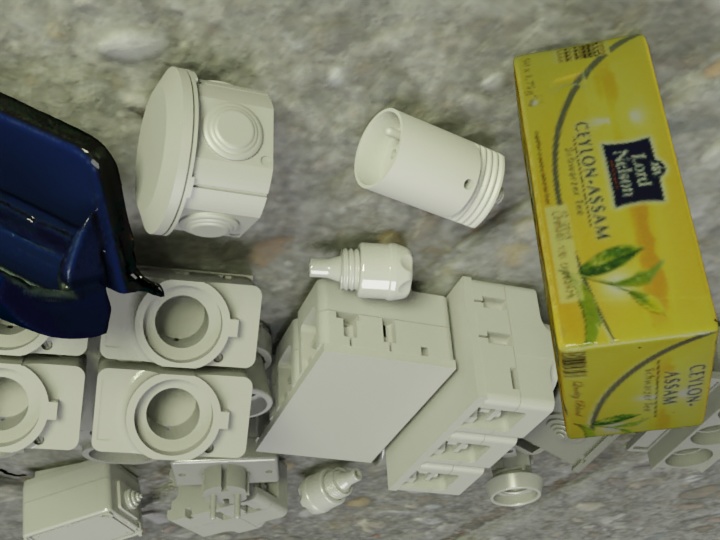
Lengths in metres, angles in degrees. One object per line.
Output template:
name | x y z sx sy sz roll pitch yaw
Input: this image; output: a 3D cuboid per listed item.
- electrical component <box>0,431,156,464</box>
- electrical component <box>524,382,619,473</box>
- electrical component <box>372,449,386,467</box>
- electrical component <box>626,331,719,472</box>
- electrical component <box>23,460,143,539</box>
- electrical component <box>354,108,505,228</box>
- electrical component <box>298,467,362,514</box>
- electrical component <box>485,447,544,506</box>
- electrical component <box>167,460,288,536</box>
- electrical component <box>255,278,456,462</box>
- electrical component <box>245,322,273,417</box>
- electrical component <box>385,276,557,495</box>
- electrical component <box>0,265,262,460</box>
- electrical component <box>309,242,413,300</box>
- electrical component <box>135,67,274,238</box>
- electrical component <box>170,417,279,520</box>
electrical component | -0.206 0.086 0.723 0.186 0.060 0.105 5 155 -13
electrical component | 0.156 0.075 0.725 0.048 0.099 0.099 28 146 3
electrical component | 0.043 0.132 0.852 0.065 0.044 0.044 1 147 -15
electrical component | 0.256 0.096 0.796 0.079 0.063 0.121 5 146 -13
electrical component | -0.228 0.196 0.909 0.096 0.061 0.061 -19 144 9
electrical component | 0.043 -0.051 0.569 0.081 0.043 0.043 18 141 -30
electrical component | -0.023 0.188 0.934 0.061 0.035 0.035 -33 137 33
electrical component | 0.125 0.162 0.890 0.048 0.055 0.066 -9 146 8
electrical component | -0.110 0.189 0.913 0.089 0.050 0.056 -19 143 22
electrical component | -0.008 0.069 0.729 0.089 0.061 0.150 9 144 -19
electrical component | -0.081 0.066 0.724 0.045 0.055 0.045 -3 147 -2
electrical component | 0.072 0.084 0.736 0.062 0.089 0.150 9 145 -18
electrical component | -0.158 0.050 0.634 0.186 0.105 0.060 5 -175 -13
electrical component | 0.000 0.000 0.651 0.061 0.035 0.035 3 146 -6
electrical component | -0.077 -0.055 0.521 0.051 0.080 0.080 7 146 -24
electrical component | -0.106 0.160 0.846 0.083 0.075 0.047 -2 147 -3
